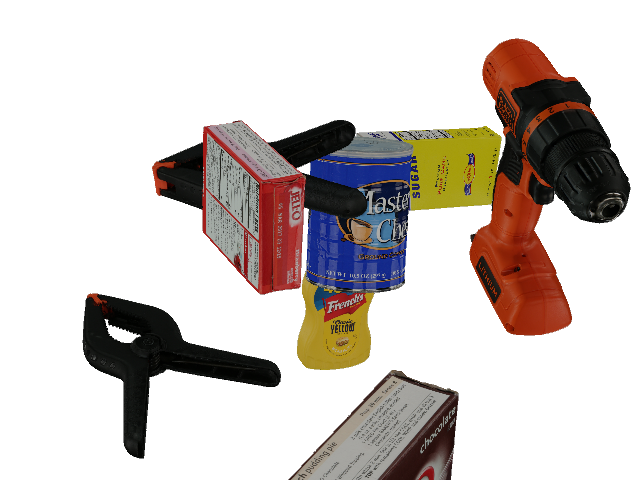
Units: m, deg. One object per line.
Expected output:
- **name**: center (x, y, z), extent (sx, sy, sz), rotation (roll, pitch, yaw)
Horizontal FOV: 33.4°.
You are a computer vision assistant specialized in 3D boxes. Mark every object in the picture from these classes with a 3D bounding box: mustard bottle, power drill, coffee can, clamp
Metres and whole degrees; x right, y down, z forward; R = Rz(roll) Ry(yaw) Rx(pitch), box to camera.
- **mustard bottle**: center (0.023, 0.071, 1.377), extent (0.096, 0.192, 0.058), rotation (-4, 25, -18)
- **power drill**: center (0.156, -0.024, 0.752), extent (0.057, 0.188, 0.184), rotation (-6, 40, -8)
- **coffee can**: center (0.038, -0.028, 1.072), extent (0.103, 0.140, 0.103), rotation (2, 13, -1)
- **clamp**: center (-0.150, 0.108, 1.006), extent (0.164, 0.036, 0.210), rotation (-18, 40, -31)
- **clamp**: center (-0.045, -0.060, 0.856), extent (0.171, 0.039, 0.120), rotation (4, 32, 4)

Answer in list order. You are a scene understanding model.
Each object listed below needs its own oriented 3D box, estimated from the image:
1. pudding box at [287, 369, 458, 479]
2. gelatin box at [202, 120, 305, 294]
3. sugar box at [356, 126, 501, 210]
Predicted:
- **pudding box**: center (0.017, 0.123, 0.456), extent (0.039, 0.090, 0.113), rotation (18, 36, 25)
- **gelatin box**: center (-0.040, -0.021, 0.631), extent (0.030, 0.073, 0.089), rotation (-12, 32, -26)
- **sugar box**: center (0.127, -0.085, 1.286), extent (0.176, 0.093, 0.048), rotation (-7, 26, -22)
